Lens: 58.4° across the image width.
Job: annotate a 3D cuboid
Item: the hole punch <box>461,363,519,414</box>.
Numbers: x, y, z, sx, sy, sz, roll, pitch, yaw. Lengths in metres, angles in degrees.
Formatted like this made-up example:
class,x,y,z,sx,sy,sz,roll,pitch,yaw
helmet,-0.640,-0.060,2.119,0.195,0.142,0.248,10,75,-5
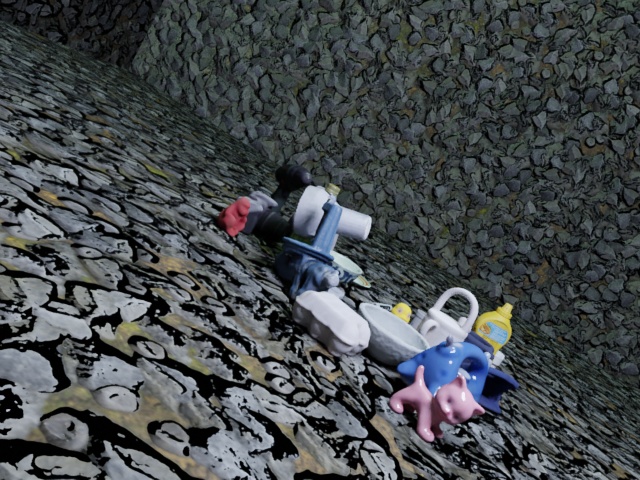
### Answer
class,x,y,z,sx,sy,sz,roll,pitch,yaw
hole punch,0.361,0.309,1.258,0.109,0.091,0.101,28,11,-16

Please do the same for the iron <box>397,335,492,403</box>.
class,x,y,z,sx,sy,sz,roll,pitch,yaw
iron,0.268,0.255,1.099,0.259,0.141,0.118,21,15,-46

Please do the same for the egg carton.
class,x,y,z,sx,sy,sz,roll,pitch,yaw
egg carton,0.022,0.154,1.069,0.150,0.069,0.108,37,12,28

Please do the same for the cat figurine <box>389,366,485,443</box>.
class,x,y,z,sx,sy,sz,roll,pitch,yaw
cat figurine,0.194,0.260,0.931,0.127,0.117,0.067,38,12,34

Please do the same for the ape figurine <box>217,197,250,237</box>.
class,x,y,z,sx,sy,sz,roll,pitch,yaw
ape figurine,-0.201,-0.062,1.384,0.076,0.092,0.078,39,12,35

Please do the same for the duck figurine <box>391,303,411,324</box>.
class,x,y,z,sx,sy,sz,roll,pitch,yaw
duck figurine,0.177,0.185,1.327,0.077,0.086,0.104,30,10,-9

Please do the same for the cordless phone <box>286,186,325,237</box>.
class,x,y,z,sx,sy,sz,roll,pitch,yaw
cordless phone,-0.008,-0.057,1.661,0.148,0.185,0.093,21,14,-45

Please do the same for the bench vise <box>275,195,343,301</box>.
class,x,y,z,sx,sy,sz,roll,pitch,yaw
bench vise,0.006,0.023,1.219,0.206,0.219,0.122,39,13,38

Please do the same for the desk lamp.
class,x,y,z,sx,sy,sz,roll,pitch,yaw
desk lamp,0.012,0.005,1.345,0.203,0.213,0.118,33,10,11

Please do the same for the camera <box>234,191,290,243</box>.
class,x,y,z,sx,sy,sz,roll,pitch,yaw
camera,-0.149,-0.060,1.503,0.136,0.101,0.143,33,10,10

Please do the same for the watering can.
class,x,y,z,sx,sy,sz,roll,pitch,yaw
watering can,0.276,0.194,1.268,0.100,0.194,0.173,34,11,16

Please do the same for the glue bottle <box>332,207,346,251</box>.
class,x,y,z,sx,sy,sz,roll,pitch,yaw
glue bottle,0.026,-0.017,1.599,0.037,0.173,0.078,39,13,37

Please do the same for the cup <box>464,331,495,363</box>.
class,x,y,z,sx,sy,sz,roll,pitch,yaw
cup,0.368,0.284,1.388,0.092,0.095,0.117,26,11,-26

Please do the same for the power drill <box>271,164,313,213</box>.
class,x,y,z,sx,sy,sz,roll,pitch,yaw
power drill,-0.104,-0.128,1.652,0.076,0.208,0.229,27,11,-24

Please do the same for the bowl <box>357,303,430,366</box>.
class,x,y,z,sx,sy,sz,roll,pitch,yaw
bowl,0.133,0.202,1.151,0.167,0.074,0.167,30,10,-6
